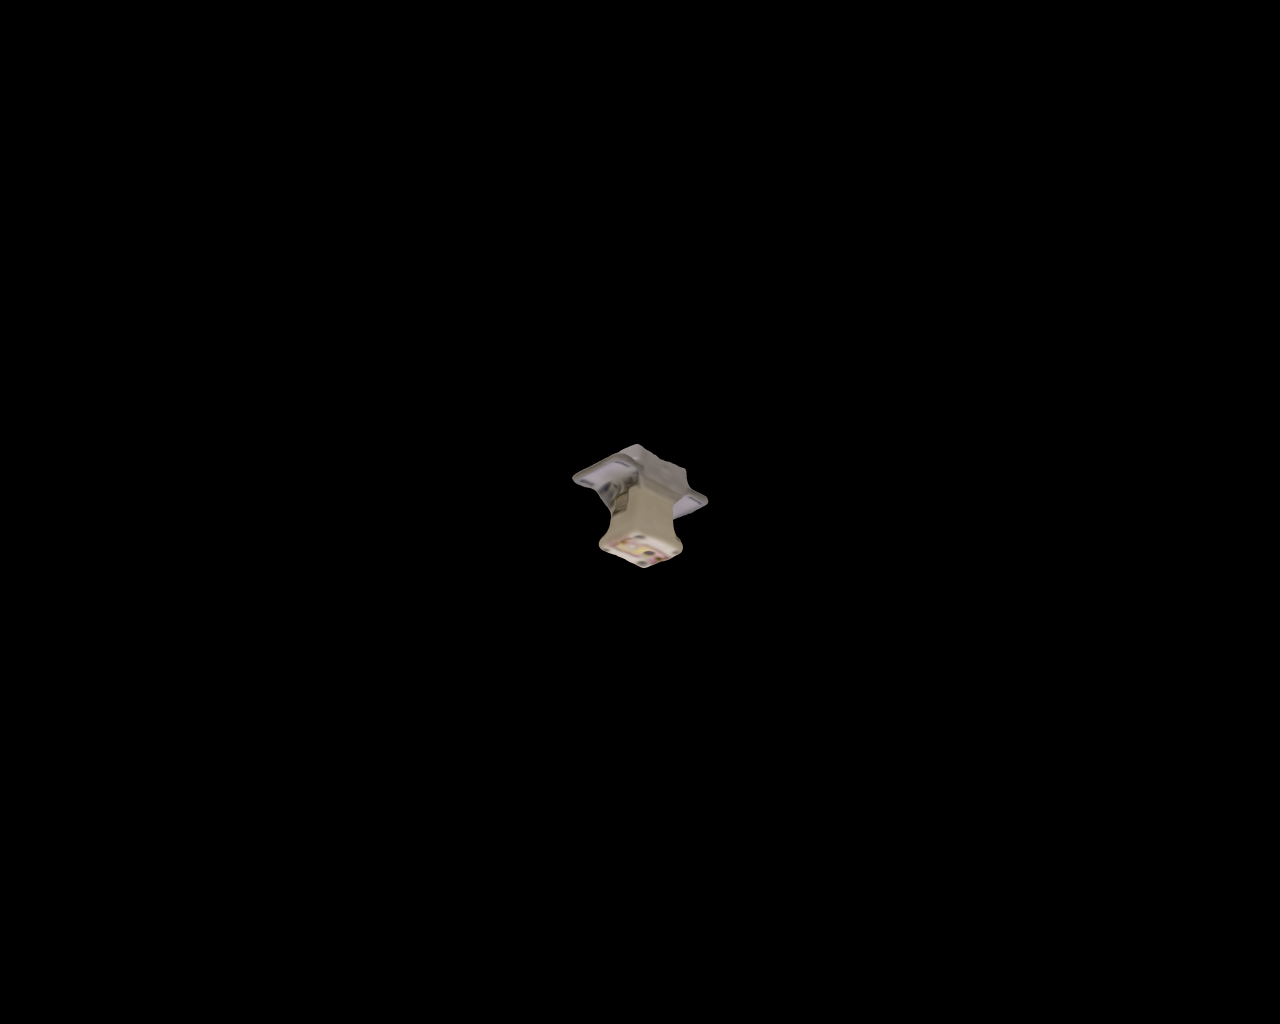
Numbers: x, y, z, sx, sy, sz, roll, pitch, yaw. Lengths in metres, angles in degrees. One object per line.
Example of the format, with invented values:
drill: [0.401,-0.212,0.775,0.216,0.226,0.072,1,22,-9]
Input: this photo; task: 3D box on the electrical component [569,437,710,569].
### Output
electrical component: [0.001,-0.003,0.650,0.081,0.064,0.042,25,-37,-38]
